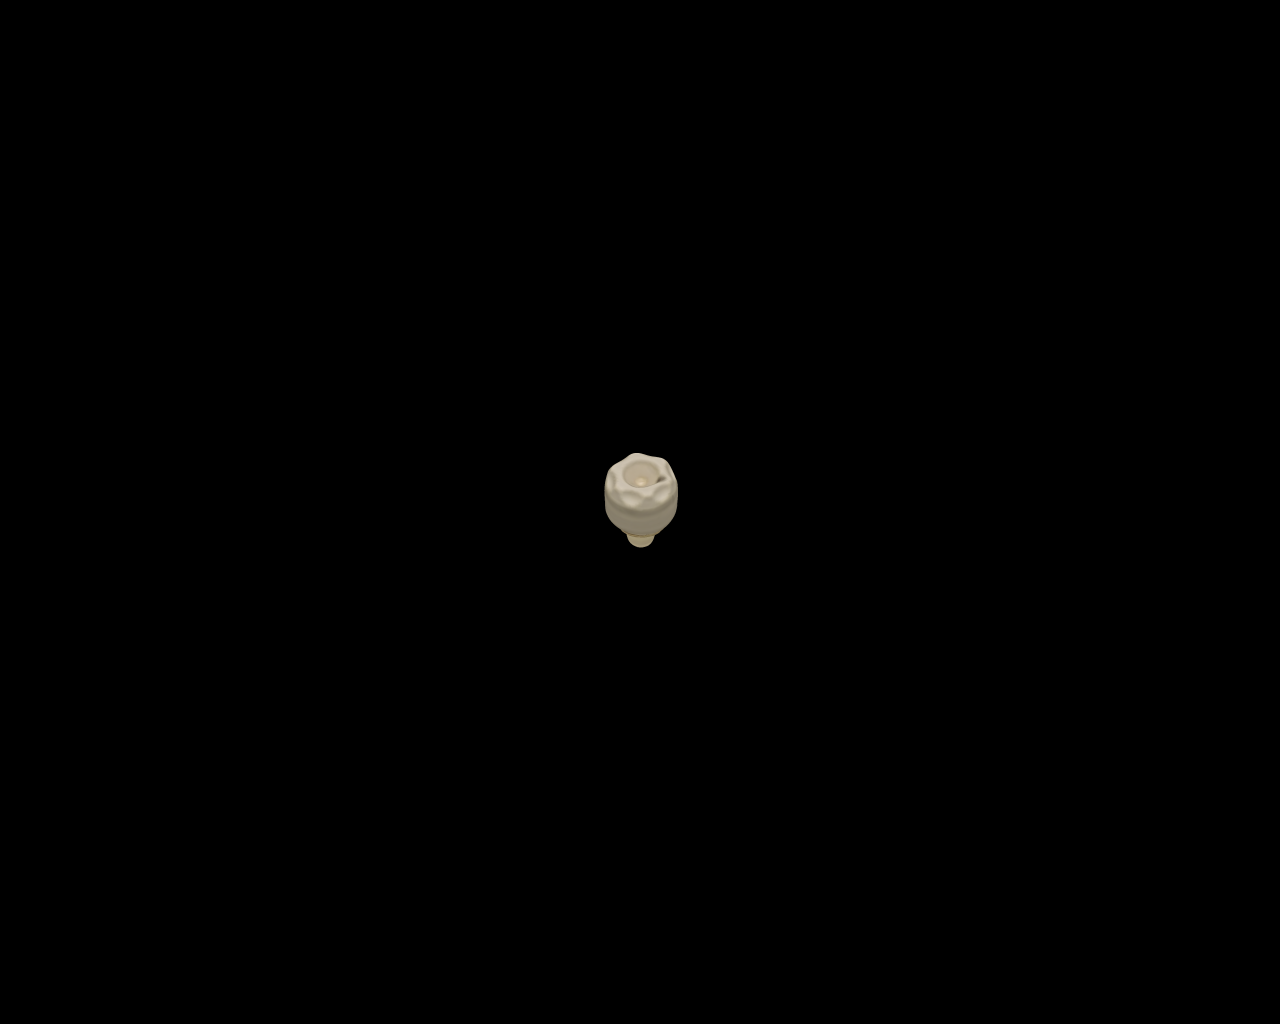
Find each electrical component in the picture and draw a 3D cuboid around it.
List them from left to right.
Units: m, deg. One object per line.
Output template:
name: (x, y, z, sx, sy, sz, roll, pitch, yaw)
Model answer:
electrical component: (0.001, -0.003, 0.650, 0.043, 0.043, 0.062, 0, -43, 0)
